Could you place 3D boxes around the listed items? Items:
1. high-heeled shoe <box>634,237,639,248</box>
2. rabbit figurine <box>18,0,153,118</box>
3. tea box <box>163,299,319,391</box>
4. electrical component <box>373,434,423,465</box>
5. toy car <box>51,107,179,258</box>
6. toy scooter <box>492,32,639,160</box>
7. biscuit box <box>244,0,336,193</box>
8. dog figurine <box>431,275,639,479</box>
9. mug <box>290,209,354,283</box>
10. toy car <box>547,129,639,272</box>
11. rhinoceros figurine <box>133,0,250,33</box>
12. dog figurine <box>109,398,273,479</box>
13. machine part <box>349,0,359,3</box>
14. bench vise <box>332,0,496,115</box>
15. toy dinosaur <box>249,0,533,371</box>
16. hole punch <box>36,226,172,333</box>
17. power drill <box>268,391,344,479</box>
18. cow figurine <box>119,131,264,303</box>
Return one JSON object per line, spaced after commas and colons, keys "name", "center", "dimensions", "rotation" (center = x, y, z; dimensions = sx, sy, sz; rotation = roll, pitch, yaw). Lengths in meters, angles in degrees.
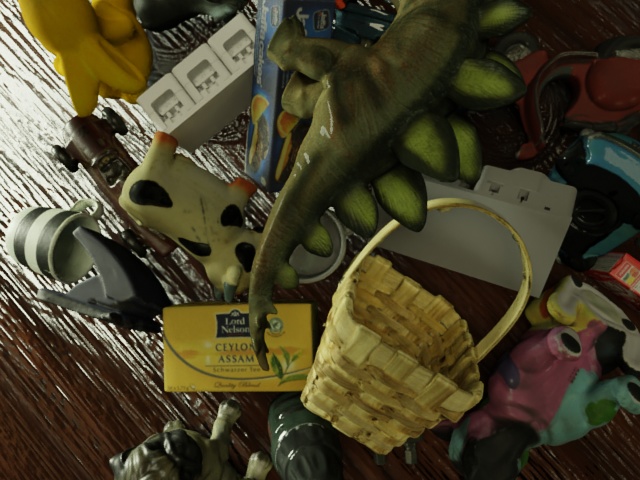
{"name": "high-heeled shoe", "center": [0.420, -0.064, 0.561], "dimensions": [0.145, 0.086, 0.248], "rotation": [17, 90, -2]}
{"name": "rabbit figurine", "center": [-0.265, -0.218, 0.595], "dimensions": [0.122, 0.173, 0.162], "rotation": [-21, 81, 2]}
{"name": "tea box", "center": [-0.087, 0.118, 0.614], "dimensions": [0.170, 0.068, 0.098], "rotation": [-4, 88, 7]}
{"name": "electrical component", "center": [0.085, 0.208, 0.613], "dimensions": [0.063, 0.021, 0.094], "rotation": [-3, 88, 7]}
{"name": "toy car", "center": [-0.233, -0.069, 0.639], "dimensions": [0.089, 0.053, 0.202], "rotation": [-38, 83, -12]}
{"name": "toy scooter", "center": [0.270, -0.148, 0.579], "dimensions": [0.184, 0.075, 0.135], "rotation": [7, 88, 10]}
{"name": "biscuit box", "center": [-0.035, -0.153, 0.566], "dimensions": [0.063, 0.059, 0.202], "rotation": [-12, 125, -30]}
{"name": "dog figurine", "center": [0.217, 0.161, 0.566], "dimensions": [0.108, 0.191, 0.219], "rotation": [38, 127, 3]}
{"name": "mug", "center": [-0.001, -0.002, 0.589], "dimensions": [0.109, 0.107, 0.081], "rotation": [-30, 87, 1]}
{"name": "toy car", "center": [0.289, -0.047, 0.554], "dimensions": [0.109, 0.161, 0.103], "rotation": [41, 56, 16]}
{"name": "rhinoceros figurine", "center": [-0.128, -0.293, 0.608], "dimensions": [0.190, 0.073, 0.112], "rotation": [-10, 68, 17]}
{"name": "dog figurine", "center": [-0.131, 0.268, 0.552], "dimensions": [0.121, 0.190, 0.172], "rotation": [-32, 87, 4]}
{"name": "machine part", "center": [0.016, -0.369, 0.626], "dimensions": [0.179, 0.056, 0.179], "rotation": [0, 87, 6]}
{"name": "bench vise", "center": [0.103, -0.232, 0.568], "dimensions": [0.224, 0.129, 0.240], "rotation": [25, 110, 27]}
{"name": "toy dinosaur", "center": [0.050, -0.114, 0.457], "dimensions": [0.199, 0.105, 0.471], "rotation": [39, 96, 19]}
{"name": "hole punch", "center": [-0.228, 0.050, 0.605], "dimensions": [0.116, 0.142, 0.092], "rotation": [20, 76, 9]}
{"name": "power drill", "center": [0.003, 0.261, 0.531], "dimensions": [0.086, 0.232, 0.207], "rotation": [-26, 104, -8]}
{"name": "cow figurine", "center": [-0.125, -0.014, 0.593], "dimensions": [0.195, 0.085, 0.127], "rotation": [32, 77, -21]}
